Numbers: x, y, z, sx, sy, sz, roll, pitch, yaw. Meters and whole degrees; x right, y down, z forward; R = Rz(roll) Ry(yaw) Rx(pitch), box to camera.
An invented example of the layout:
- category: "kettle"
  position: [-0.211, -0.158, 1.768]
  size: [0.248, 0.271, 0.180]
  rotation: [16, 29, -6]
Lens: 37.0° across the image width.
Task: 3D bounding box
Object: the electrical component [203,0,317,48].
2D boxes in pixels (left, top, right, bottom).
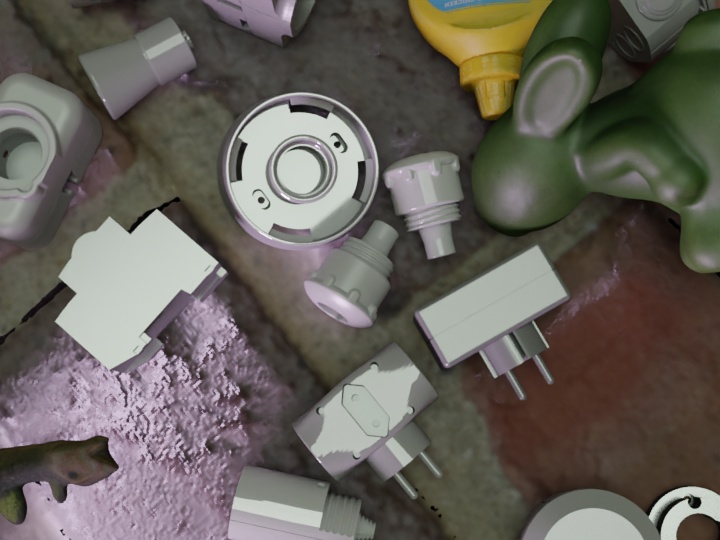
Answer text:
- category: "electrical component"
  position: [-0.038, -0.221, 0.648]
  size: [0.062, 0.089, 0.150]
  rotation: [24, 83, 4]

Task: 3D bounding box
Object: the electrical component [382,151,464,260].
- category: "electrical component"
  position: [0.042, -0.038, 0.645]
  size: [0.048, 0.048, 0.062]
  rotation: [-13, 89, -1]

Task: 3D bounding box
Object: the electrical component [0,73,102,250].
- category: "electrical component"
  position: [-0.202, -0.065, 0.645]
  size: [0.054, 0.059, 0.095]
  rotation: [24, 83, 4]

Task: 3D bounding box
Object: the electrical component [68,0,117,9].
- category: "electrical component"
  position: [-0.159, -0.193, 0.665]
  size: [0.047, 0.055, 0.055]
  rotation: [-9, 82, -4]

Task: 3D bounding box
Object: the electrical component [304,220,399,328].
- category: "electrical component"
  position: [0.000, 0.000, 0.640]
  size: [0.048, 0.048, 0.062]
  rotation: [32, 77, 5]

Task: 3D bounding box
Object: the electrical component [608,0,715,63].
- category: "electrical component"
  position: [0.168, -0.166, 0.643]
  size: [0.051, 0.080, 0.080]
  rotation: [-40, 83, 1]

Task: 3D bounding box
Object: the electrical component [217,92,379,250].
- category: "electrical component"
  position: [-0.037, -0.061, 0.651]
  size: [0.099, 0.064, 0.099]
  rotation: [0, 93, -7]

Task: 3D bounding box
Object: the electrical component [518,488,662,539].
- category: "electrical component"
  position: [0.128, 0.164, 0.610]
  size: [0.080, 0.051, 0.080]
  rotation: [0, 82, 1]

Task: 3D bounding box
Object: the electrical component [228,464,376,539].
- category: "electrical component"
  position: [-0.031, 0.142, 0.620]
  size: [0.081, 0.043, 0.043]
  rotation: [12, 82, 2]

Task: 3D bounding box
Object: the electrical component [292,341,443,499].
- category: "electrical component"
  position: [0.015, 0.096, 0.626]
  size: [0.077, 0.043, 0.079]
  rotation: [-39, 84, -4]

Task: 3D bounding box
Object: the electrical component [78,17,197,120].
- category: "electrical component"
  position: [-0.134, -0.127, 0.662]
  size: [0.065, 0.044, 0.044]
  rotation: [-30, 82, -8]

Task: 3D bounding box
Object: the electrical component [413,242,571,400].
- category: "electrical component"
  position: [0.085, 0.038, 0.630]
  size: [0.083, 0.047, 0.075]
  rotation: [-29, 82, -3]
